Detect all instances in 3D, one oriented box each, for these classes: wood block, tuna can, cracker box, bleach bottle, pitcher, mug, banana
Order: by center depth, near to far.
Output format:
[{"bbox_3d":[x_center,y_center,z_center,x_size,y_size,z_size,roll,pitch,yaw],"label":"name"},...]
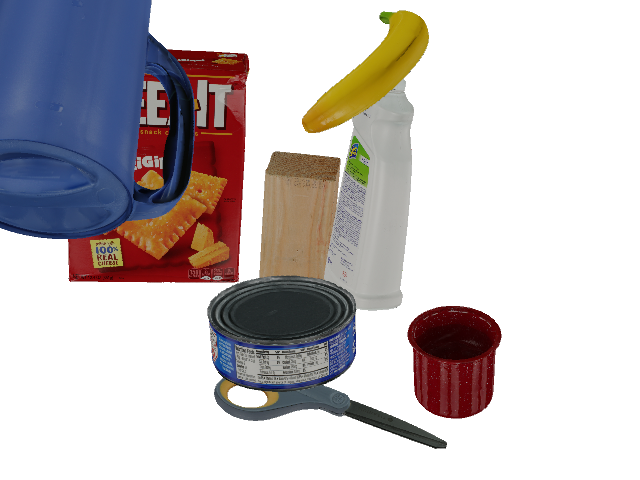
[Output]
[{"bbox_3d":[-0.022,0.053,0.618,0.086,0.034,0.086,-2,23,1],"label":"tuna can"},{"bbox_3d":[-0.181,-0.129,0.802,0.145,0.243,0.149,-8,-31,20],"label":"pitcher"},{"bbox_3d":[0.052,-0.156,0.952,0.070,0.037,0.197,-16,28,40],"label":"banana"},{"bbox_3d":[-0.153,-0.067,0.997,0.164,0.214,0.072,2,24,-7],"label":"cracker box"},{"bbox_3d":[0.143,0.120,1.093,0.093,0.081,0.117,19,39,32],"label":"mug"},{"bbox_3d":[0.062,-0.058,1.157,0.068,0.251,0.103,-2,22,-28],"label":"bleach bottle"},{"bbox_3d":[-0.029,-0.001,1.382,0.090,0.206,0.090,6,24,2],"label":"wood block"}]

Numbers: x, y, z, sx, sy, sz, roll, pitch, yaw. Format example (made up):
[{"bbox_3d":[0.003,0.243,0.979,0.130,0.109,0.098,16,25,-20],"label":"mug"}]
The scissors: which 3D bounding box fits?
[{"bbox_3d":[-0.003,0.143,0.889,0.202,0.016,0.096,31,47,23],"label":"scissors"}]
